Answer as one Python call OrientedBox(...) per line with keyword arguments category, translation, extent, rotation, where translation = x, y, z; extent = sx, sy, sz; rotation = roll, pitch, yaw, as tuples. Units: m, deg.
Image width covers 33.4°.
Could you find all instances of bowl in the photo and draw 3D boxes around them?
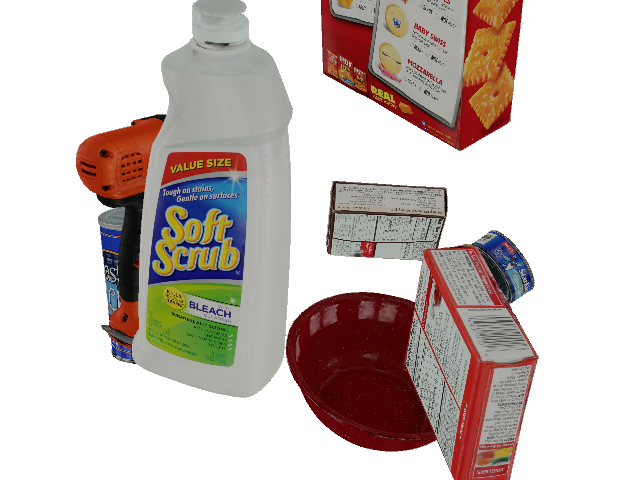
OrientedBox(category="bowl", translation=(0.048, 0.114, 0.847), extent=(0.162, 0.055, 0.162), rotation=(9, 36, -7))

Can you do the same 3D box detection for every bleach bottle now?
OrientedBox(category="bleach bottle", translation=(-0.067, -0.024, 0.646), extent=(0.103, 0.251, 0.068), rotation=(16, 36, 18))

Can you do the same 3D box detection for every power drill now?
OrientedBox(category="power drill", translation=(-0.114, -0.014, 0.870), extent=(0.057, 0.188, 0.184), rotation=(17, 26, 38))

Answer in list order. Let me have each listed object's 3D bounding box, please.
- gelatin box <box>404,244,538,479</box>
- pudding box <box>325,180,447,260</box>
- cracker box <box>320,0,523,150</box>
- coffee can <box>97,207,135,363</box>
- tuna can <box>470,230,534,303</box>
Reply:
OrientedBox(category="gelatin box", translation=(0.068, 0.056, 0.497), extent=(0.030, 0.073, 0.089), rotation=(-2, 33, -12))
OrientedBox(category="pudding box", translation=(0.064, -0.018, 1.049), extent=(0.113, 0.039, 0.090), rotation=(2, -30, -2))
OrientedBox(category="cracker box", translation=(0.076, -0.200, 0.825), extent=(0.072, 0.214, 0.164), rotation=(-30, 48, -30))
OrientedBox(category="coffee can", translation=(-0.163, 0.040, 1.061), extent=(0.103, 0.140, 0.103), rotation=(-3, 13, 0))
OrientedBox(category="tuna can", translation=(0.214, 0.032, 1.274), extent=(0.033, 0.086, 0.086), rotation=(-33, 8, -13))
